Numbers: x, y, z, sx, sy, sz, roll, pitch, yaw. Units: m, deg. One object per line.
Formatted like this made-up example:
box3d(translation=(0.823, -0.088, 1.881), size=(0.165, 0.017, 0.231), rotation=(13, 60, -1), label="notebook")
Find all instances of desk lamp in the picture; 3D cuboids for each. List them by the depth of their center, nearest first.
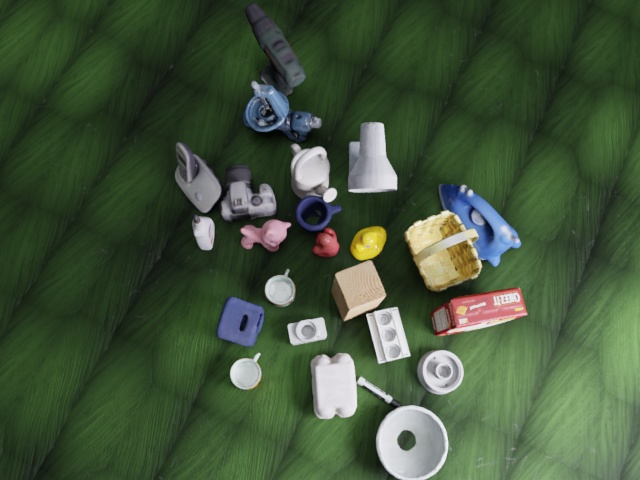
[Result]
box3d(translation=(0.124, -0.192, 1.440), size=(0.118, 0.213, 0.203), rotation=(-1, 75, -2), label="desk lamp")

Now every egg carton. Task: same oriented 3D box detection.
box3d(translation=(0.034, 0.349, 1.372), size=(0.107, 0.069, 0.150), rotation=(-5, 76, -3), label="egg carton")

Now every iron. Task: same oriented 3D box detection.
box3d(translation=(0.402, -0.065, 1.454), size=(0.119, 0.141, 0.258), rotation=(-39, 80, -10), label="iron")

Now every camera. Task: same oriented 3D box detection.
box3d(translation=(-0.190, -0.128, 1.472), size=(0.143, 0.101, 0.137), rotation=(-8, 76, -4), label="camera")

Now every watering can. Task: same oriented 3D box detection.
box3d(translation=(-0.019, -0.173, 1.441), size=(0.172, 0.194, 0.101), rotation=(34, 77, 7), label="watering can")

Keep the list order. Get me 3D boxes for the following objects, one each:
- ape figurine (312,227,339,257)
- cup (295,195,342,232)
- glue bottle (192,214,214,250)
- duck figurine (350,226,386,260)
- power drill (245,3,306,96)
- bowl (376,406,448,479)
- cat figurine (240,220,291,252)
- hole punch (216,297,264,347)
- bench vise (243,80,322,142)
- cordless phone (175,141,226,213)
box3d(translation=(0.013, 0.005, 1.448), size=(0.078, 0.092, 0.076), rotation=(-41, 80, -11), label="ape figurine")
box3d(translation=(-0.005, -0.061, 1.464), size=(0.118, 0.095, 0.091), rotation=(-12, 76, -5), label="cup")
box3d(translation=(-0.290, -0.031, 1.406), size=(0.037, 0.173, 0.078), rotation=(-1, 75, -2), label="glue bottle")
box3d(translation=(0.126, 0.000, 1.457), size=(0.104, 0.086, 0.077), rotation=(-38, 80, -10), label="duck figurine")
box3d(translation=(-0.120, -0.481, 1.510), size=(0.076, 0.208, 0.229), rotation=(-35, 79, -10), label="power drill")
box3d(translation=(0.210, 0.473, 1.343), size=(0.167, 0.075, 0.167), rotation=(0, 75, -2), label="bowl")
box3d(translation=(-0.138, -0.017, 1.436), size=(0.128, 0.118, 0.067), rotation=(4, 75, -1), label="cat figurine")
box3d(translation=(-0.191, 0.199, 1.392), size=(0.101, 0.091, 0.109), rotation=(15, 75, 2), label="hole punch")
box3d(translation=(-0.101, -0.343, 1.469), size=(0.207, 0.220, 0.121), rotation=(-4, 75, -3), label="bench vise")
box3d(translation=(-0.309, -0.160, 1.433), size=(0.094, 0.185, 0.147), rotation=(-41, 80, -11), label="cordless phone")
